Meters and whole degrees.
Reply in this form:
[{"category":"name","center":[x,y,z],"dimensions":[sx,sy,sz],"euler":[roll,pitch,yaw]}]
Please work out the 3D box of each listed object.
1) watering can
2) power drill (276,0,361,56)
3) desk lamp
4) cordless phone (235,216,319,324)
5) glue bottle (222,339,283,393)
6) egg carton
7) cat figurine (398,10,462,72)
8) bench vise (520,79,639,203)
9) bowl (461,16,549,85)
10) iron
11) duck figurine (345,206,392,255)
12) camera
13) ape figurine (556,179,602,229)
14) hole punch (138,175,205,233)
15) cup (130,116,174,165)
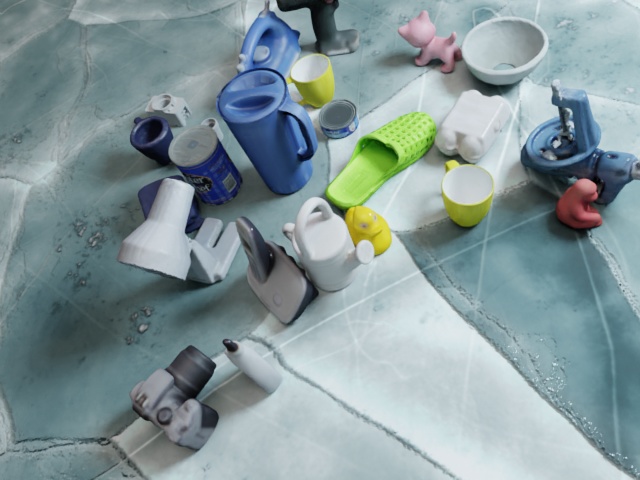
[{"category":"watering can","center":[0.010,0.002,0.977],"dimensions":[0.172,0.194,0.101],"euler":[-1,59,16]},{"category":"power drill","center":[0.026,-0.521,1.283],"dimensions":[0.229,0.209,0.075],"euler":[-4,59,14]},{"category":"desk lamp","center":[-0.251,0.000,1.043],"dimensions":[0.117,0.214,0.203],"euler":[11,63,22]},{"category":"cordless phone","center":[-0.086,0.048,0.983],"dimensions":[0.094,0.185,0.147],"euler":[-42,57,-11]},{"category":"glue bottle","center":[-0.118,0.191,0.912],"dimensions":[0.078,0.173,0.037],"euler":[26,70,28]},{"category":"egg carton","center":[0.295,-0.220,1.105],"dimensions":[0.107,0.069,0.150],"euler":[23,68,27]},{"category":"cat figurine","center":[0.235,-0.431,1.221],"dimensions":[0.127,0.118,0.067],"euler":[21,68,26]},{"category":"bench vise","center":[0.439,-0.171,0.941],"dimensions":[0.206,0.220,0.121],"euler":[11,63,22]},{"category":"bowl","center":[0.375,-0.373,1.171],"dimensions":[0.167,0.075,0.167],"euler":[-7,58,12]},{"category":"iron","center":[-0.140,-0.418,1.310],"dimensions":[0.118,0.142,0.258],"euler":[10,63,22]},{"category":"duck figurine","center":[0.082,-0.031,1.042],"dimensions":[0.077,0.086,0.104],"euler":[-37,57,-8]},{"category":"camera","center":[-0.229,0.251,0.952],"dimensions":[0.142,0.101,0.137],"euler":[28,71,29]},{"category":"ape figurine","center":[0.436,-0.066,0.955],"dimensions":[0.076,0.092,0.078],"euler":[6,61,20]},{"category":"hole punch","center":[-0.306,-0.066,1.174],"dimensions":[0.108,0.091,0.101],"euler":[-21,56,3]},{"category":"cup","center":[-0.370,-0.221,1.285],"dimensions":[0.092,0.095,0.117],"euler":[-41,57,-10]}]
